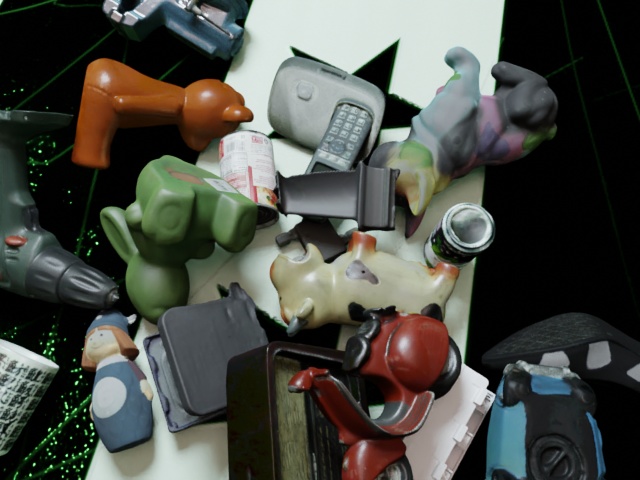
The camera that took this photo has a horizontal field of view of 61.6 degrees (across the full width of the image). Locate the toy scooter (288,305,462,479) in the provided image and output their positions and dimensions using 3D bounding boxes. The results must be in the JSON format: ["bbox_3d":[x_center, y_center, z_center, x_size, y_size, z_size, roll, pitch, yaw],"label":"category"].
[{"bbox_3d":[0.046,0.126,0.477,0.135,0.075,0.184,39,58,-11],"label":"toy scooter"}]

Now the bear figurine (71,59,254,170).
[{"bbox_3d":[-0.190,-0.148,0.664,0.196,0.131,0.120,10,27,-27],"label":"bear figurine"}]

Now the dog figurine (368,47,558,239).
[{"bbox_3d":[0.166,-0.100,0.638,0.192,0.108,0.219,22,74,6],"label":"dog figurine"}]

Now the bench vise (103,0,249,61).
[{"bbox_3d":[-0.178,-0.365,0.726,0.224,0.129,0.240,30,88,4],"label":"bench vise"}]

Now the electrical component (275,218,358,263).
[{"bbox_3d":[-0.001,-0.002,0.638,0.094,0.021,0.063,-26,69,-10],"label":"electrical component"}]

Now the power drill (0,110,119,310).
[{"bbox_3d":[-0.317,-0.039,0.589,0.232,0.086,0.207,9,107,13],"label":"power drill"}]

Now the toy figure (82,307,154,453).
[{"bbox_3d":[-0.213,0.138,0.562,0.064,0.057,0.154,-12,65,-24],"label":"toy figure"}]

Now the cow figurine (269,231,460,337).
[{"bbox_3d":[0.039,0.059,0.579,0.195,0.085,0.127,19,76,-1],"label":"cow figurine"}]

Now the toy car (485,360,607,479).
[{"bbox_3d":[0.201,0.202,0.509,0.109,0.103,0.161,6,65,-5],"label":"toy car"}]

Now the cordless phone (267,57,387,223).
[{"bbox_3d":[-0.013,-0.118,0.658,0.147,0.088,0.184,23,76,9],"label":"cordless phone"}]

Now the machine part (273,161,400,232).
[{"bbox_3d":[0.016,-0.047,0.595,0.139,0.039,0.084,5,96,9],"label":"machine part"}]

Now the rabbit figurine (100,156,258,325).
[{"bbox_3d":[-0.173,0.004,0.577,0.159,0.121,0.170,34,110,34],"label":"rabbit figurine"}]

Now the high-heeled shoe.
[{"bbox_3d":[0.308,0.152,0.566,0.249,0.086,0.145,-14,98,12],"label":"high-heeled shoe"}]

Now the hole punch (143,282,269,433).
[{"bbox_3d":[-0.115,0.128,0.559,0.116,0.092,0.142,-7,63,-40],"label":"hole punch"}]

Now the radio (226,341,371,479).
[{"bbox_3d":[-0.012,0.215,0.488,0.131,0.073,0.229,15,60,-41],"label":"radio"}]
